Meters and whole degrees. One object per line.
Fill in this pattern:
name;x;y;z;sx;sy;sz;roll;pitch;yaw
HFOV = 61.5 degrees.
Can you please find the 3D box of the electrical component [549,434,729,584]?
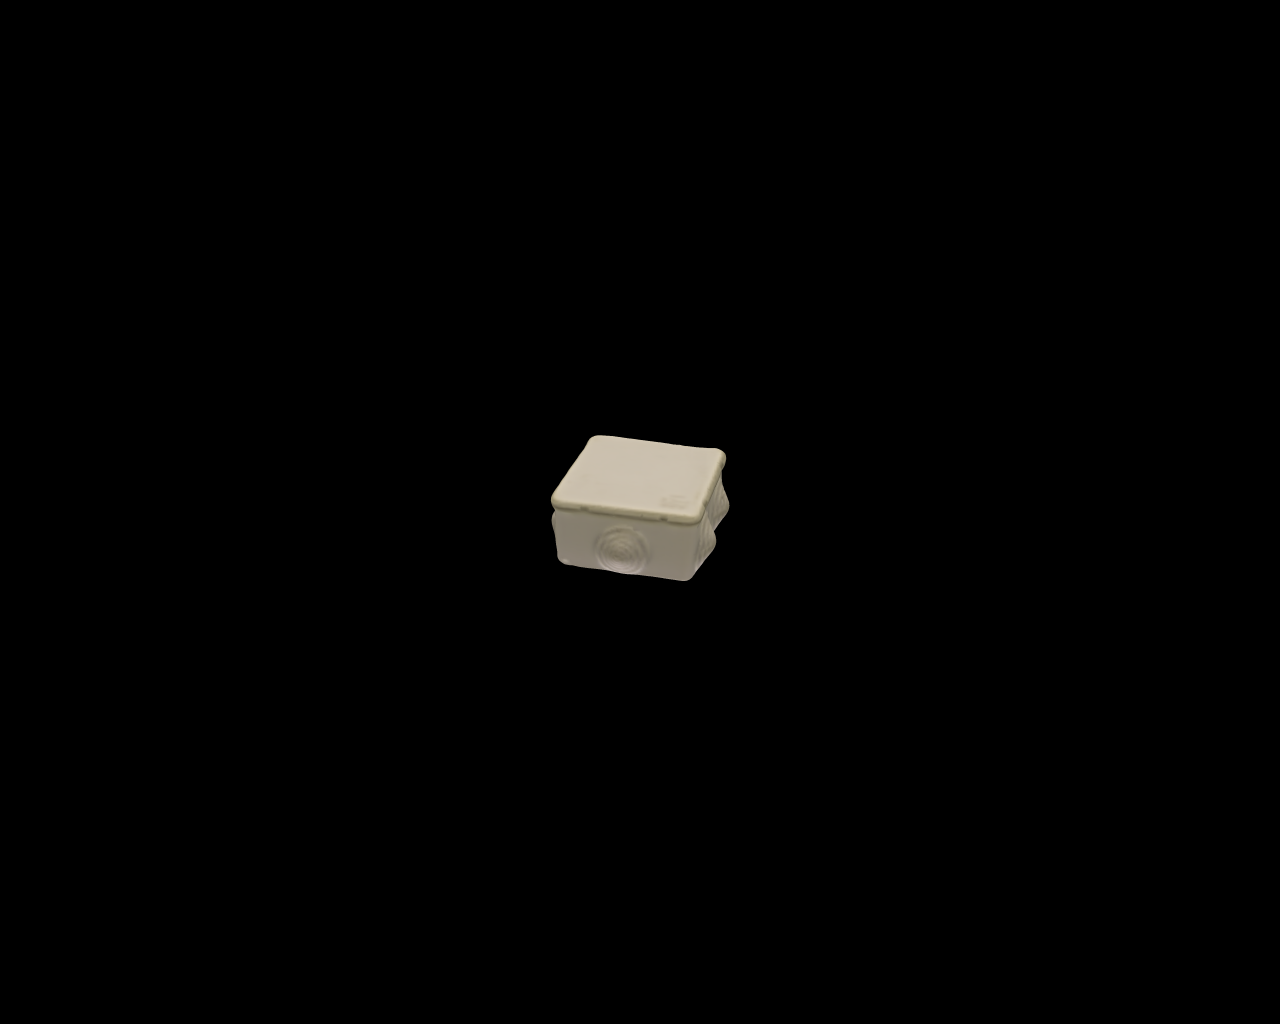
electrical component;0.001;-0.003;0.650;0.100;0.048;0.100;8;31;13
